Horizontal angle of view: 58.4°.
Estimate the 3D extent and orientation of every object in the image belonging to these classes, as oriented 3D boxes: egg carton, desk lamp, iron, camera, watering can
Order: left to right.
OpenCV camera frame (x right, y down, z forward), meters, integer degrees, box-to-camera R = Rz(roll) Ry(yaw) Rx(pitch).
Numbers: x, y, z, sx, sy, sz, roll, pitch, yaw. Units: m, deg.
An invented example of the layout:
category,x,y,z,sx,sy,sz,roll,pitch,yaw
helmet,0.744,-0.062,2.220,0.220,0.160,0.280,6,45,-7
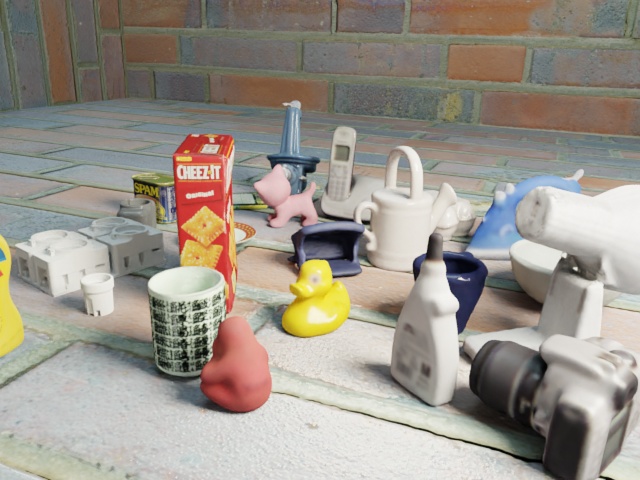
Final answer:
category,x,y,z,sx,sy,sz,roll,pitch,yaw
watering can,0.138,-0.057,0.934,0.173,0.194,0.100,-15,25,-40
egg carton,0.222,-0.051,1.114,0.107,0.069,0.149,-12,24,-35
iron,0.370,-0.049,1.014,0.259,0.141,0.118,-7,21,-25
camera,0.224,0.132,0.541,0.144,0.101,0.136,-16,26,-42
desk lamp,0.280,0.043,0.629,0.204,0.214,0.117,-5,20,-18

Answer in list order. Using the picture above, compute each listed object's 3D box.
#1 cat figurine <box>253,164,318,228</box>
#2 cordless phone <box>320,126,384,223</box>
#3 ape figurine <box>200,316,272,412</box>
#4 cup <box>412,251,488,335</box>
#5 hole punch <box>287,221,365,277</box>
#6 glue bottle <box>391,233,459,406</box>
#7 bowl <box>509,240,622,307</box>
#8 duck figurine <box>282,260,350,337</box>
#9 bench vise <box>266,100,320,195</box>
category,x,y,z,sx,sy,sz,roll,pitch,yaw
cat figurine,-0.067,-0.087,1.116,0.128,0.118,0.067,-2,20,-12
cordless phone,0.079,-0.131,1.154,0.147,0.185,0.094,9,20,19
ape figurine,-0.082,0.117,0.566,0.078,0.092,0.075,-11,23,-32
cup,0.165,0.068,0.728,0.091,0.095,0.118,13,22,29
hole punch,0.008,0.003,0.904,0.109,0.091,0.101,-4,20,-15
glue bottle,0.110,0.076,0.579,0.037,0.173,0.077,-10,22,-31
bowl,0.349,0.056,0.811,0.167,0.075,0.167,2,19,0
duck figurine,-0.003,0.066,0.730,0.077,0.086,0.105,17,24,37
bench vise,-0.052,-0.186,1.247,0.121,0.220,0.207,-2,20,-11
